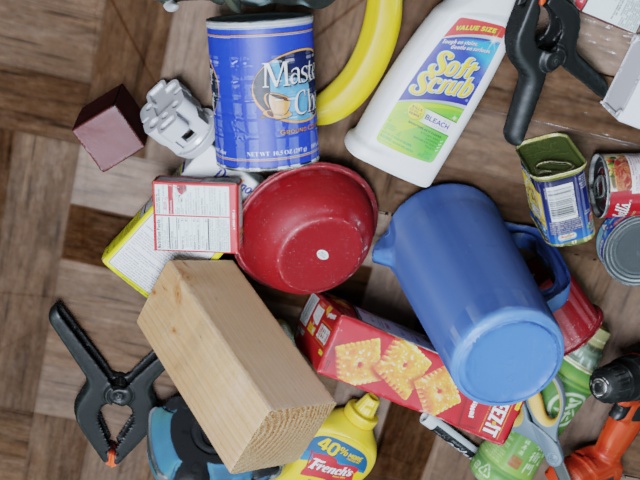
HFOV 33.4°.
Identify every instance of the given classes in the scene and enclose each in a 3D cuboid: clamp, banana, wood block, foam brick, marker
[{"bbox_3d":[0.214,-0.172,1.042,0.120,0.039,0.171,-39,130,-7],"label":"clamp"},{"bbox_3d":[0.036,-0.185,1.060,0.069,0.037,0.198,29,109,-15],"label":"banana"},{"bbox_3d":[-0.216,0.163,1.202,0.164,0.036,0.210,0,116,-6],"label":"clamp"},{"bbox_3d":[-0.088,0.121,1.066,0.090,0.206,0.090,0,131,-44],"label":"wood block"},{"bbox_3d":[-0.206,-0.112,1.060,0.051,0.078,0.053,-30,112,8],"label":"foam brick"},{"bbox_3d":[0.167,0.241,1.263,0.121,0.020,0.020,39,107,-17],"label":"marker"}]

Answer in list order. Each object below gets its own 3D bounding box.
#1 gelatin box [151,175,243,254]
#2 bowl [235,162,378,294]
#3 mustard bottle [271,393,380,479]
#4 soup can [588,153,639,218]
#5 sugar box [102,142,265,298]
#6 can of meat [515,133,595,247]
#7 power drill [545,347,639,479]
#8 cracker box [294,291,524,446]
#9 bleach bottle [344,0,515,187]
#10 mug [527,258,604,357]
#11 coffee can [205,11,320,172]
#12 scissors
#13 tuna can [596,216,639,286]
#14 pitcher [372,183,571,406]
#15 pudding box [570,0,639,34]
[{"bbox_3d":[-0.123,-0.026,1.073,0.089,0.030,0.073,2,107,7],"label":"gelatin box"},{"bbox_3d":[-0.007,0.001,1.106,0.162,0.055,0.162,-10,127,-14],"label":"bowl"},{"bbox_3d":[0.011,0.254,1.241,0.096,0.058,0.192,30,109,-11],"label":"mustard bottle"},{"bbox_3d":[0.339,-0.059,1.113,0.102,0.068,0.068,-3,114,-2],"label":"soup can"},{"bbox_3d":[-0.138,-0.017,1.123,0.093,0.048,0.176,40,102,-18],"label":"sugar box"},{"bbox_3d":[0.242,-0.051,1.095,0.057,0.102,0.084,-14,116,4],"label":"can of meat"},{"bbox_3d":[0.327,0.204,1.192,0.184,0.057,0.188,-3,127,-44],"label":"power drill"},{"bbox_3d":[0.088,0.132,1.128,0.213,0.164,0.072,24,92,-12],"label":"cracker box"},{"bbox_3d":[0.124,-0.182,1.054,0.102,0.068,0.251,23,108,-14],"label":"bleach bottle"},{"bbox_3d":[0.236,0.076,1.161,0.117,0.093,0.081,-28,108,27],"label":"mug"},{"bbox_3d":[-0.054,-0.145,1.029,0.103,0.103,0.140,-3,107,-1],"label":"coffee can"},{"bbox_3d":[0.237,0.230,1.171,0.096,0.016,0.202,-3,103,28],"label":"scissors"},{"bbox_3d":[0.345,0.005,1.160,0.086,0.034,0.086,-1,114,-2],"label":"tuna can"},{"bbox_3d":[0.162,0.051,1.058,0.145,0.243,0.149,38,106,-26],"label":"pitcher"},{"bbox_3d":[0.276,-0.263,1.038,0.113,0.039,0.090,19,111,-13],"label":"pudding box"}]
